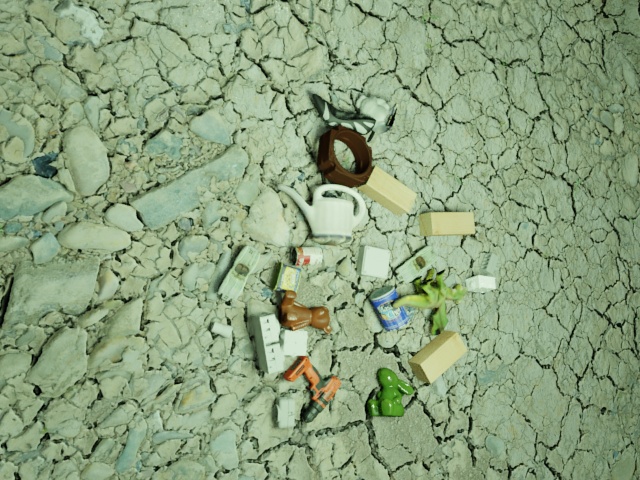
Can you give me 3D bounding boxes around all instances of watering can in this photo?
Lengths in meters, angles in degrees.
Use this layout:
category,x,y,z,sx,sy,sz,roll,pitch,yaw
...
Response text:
category,x,y,z,sx,sy,sz,roll,pitch,yaw
watering can,0.006,-0.093,1.857,0.347,0.103,0.225,4,84,-20

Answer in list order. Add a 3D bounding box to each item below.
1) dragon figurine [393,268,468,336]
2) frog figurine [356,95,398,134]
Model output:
category,x,y,z,sx,sy,sz,roll,pitch,yaw
dragon figurine,0.434,0.252,1.977,0.415,0.121,0.241,-28,102,-36
frog figurine,0.213,-0.492,2.011,0.160,0.121,0.138,20,84,16
